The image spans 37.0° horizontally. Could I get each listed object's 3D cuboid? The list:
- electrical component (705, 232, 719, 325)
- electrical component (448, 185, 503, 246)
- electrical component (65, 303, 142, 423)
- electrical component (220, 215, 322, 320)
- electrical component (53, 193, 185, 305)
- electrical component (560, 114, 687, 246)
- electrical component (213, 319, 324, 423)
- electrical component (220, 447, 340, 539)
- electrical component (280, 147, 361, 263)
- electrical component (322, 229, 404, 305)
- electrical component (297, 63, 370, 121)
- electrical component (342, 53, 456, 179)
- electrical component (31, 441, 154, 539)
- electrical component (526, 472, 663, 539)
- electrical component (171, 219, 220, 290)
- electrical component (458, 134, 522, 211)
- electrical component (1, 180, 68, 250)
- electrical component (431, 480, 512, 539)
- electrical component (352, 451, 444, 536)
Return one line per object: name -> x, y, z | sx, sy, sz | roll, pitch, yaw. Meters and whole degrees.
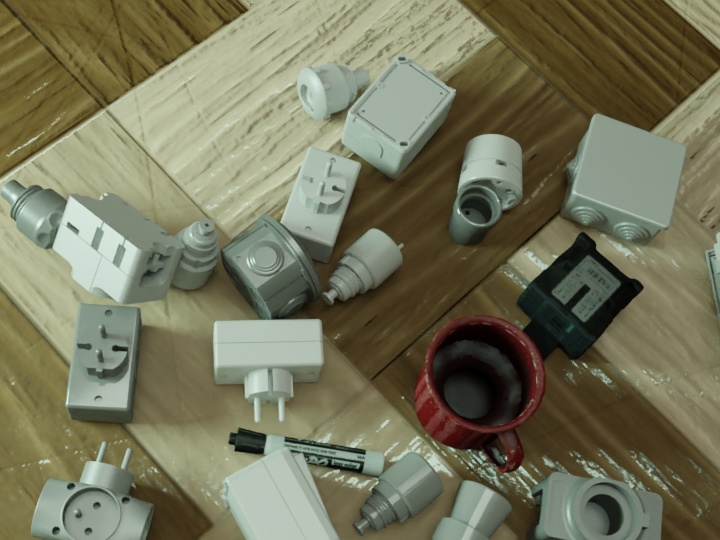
electrical component -> 0.339, 0.026, 0.909 | 0.079, 0.063, 0.121 | -17, 64, 28
electrical component -> 0.097, -0.045, 0.917 | 0.040, 0.046, 0.040 | 3, 67, -8
electrical component -> -0.193, 0.064, 0.808 | 0.047, 0.075, 0.083 | 4, 66, -7
electrical component -> -0.070, 0.001, 0.854 | 0.051, 0.080, 0.080 | -36, 76, -15
electrical component -> -0.190, -0.014, 0.838 | 0.089, 0.055, 0.050 | 35, 22, 27
electrical component -> 0.231, -0.078, 0.951 | 0.100, 0.048, 0.099 | 20, 65, 0
electrical component -> -0.071, 0.082, 0.836 | 0.083, 0.047, 0.075 | -1, 67, -9
electrical component -> -0.053, 0.185, 0.786 | 0.061, 0.061, 0.096 | -26, 73, -19
electrical component -> -0.032, -0.062, 0.888 | 0.047, 0.075, 0.083 | 19, 65, -1
electrical component -> 0.000, 0.000, 0.886 | 0.040, 0.040, 0.078 | 44, 68, 10
electrical component -> -0.021, -0.162, 0.951 | 0.062, 0.048, 0.048 | -23, 72, -25
electrical component -> 0.036, -0.136, 0.938 | 0.062, 0.061, 0.096 | 36, 66, 7
electrical component -> -0.188, 0.164, 0.783 | 0.077, 0.044, 0.079 | 15, 66, -2
electrical component -> 0.181, 0.191, 0.824 | 0.089, 0.055, 0.050 | 13, 66, -3
electrical component -> -0.131, -0.016, 0.855 | 0.040, 0.078, 0.040 | 11, 58, -18
electrical component -> 0.114, -0.085, 0.934 | 0.055, 0.055, 0.047 | 11, 62, -4
electrical component -> -0.260, -0.048, 0.864 | 0.062, 0.043, 0.043 | 37, 66, 9
electrical component -> 0.084, 0.194, 0.813 | 0.045, 0.045, 0.055 | 30, 66, 4
electrical component -> 0.027, 0.172, 0.816 | 0.078, 0.040, 0.040 | -36, 77, -21
